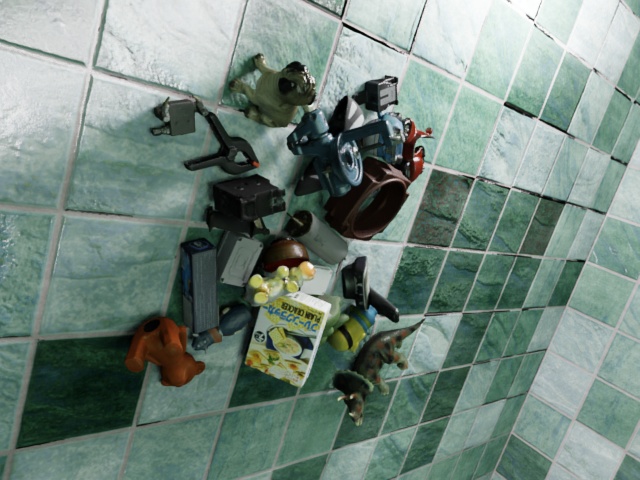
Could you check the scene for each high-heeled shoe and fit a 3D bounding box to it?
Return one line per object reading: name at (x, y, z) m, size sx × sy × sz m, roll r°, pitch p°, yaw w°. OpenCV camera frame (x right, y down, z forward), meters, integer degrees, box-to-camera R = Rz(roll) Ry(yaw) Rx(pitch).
high-heeled shoe at (0.016, -0.217, 1.241) m, size 0.249 × 0.086 × 0.145 m, roll -43°, pitch 131°, yaw -24°

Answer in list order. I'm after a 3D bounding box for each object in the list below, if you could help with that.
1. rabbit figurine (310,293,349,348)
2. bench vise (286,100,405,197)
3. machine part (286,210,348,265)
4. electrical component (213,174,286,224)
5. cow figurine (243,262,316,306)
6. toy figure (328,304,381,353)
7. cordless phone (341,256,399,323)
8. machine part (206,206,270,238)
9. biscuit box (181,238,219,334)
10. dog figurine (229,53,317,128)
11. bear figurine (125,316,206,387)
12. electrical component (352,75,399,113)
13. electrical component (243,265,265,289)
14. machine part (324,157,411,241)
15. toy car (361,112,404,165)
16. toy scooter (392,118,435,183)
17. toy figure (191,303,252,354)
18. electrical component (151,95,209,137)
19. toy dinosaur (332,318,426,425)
rabbit figurine at (-0.008, 0.221, 1.449) m, size 0.159 × 0.121 × 0.170 m, roll -30°, pitch 147°, yaw -37°
bench vise at (0.058, -0.209, 1.146) m, size 0.129 × 0.241 × 0.223 m, roll -35°, pitch 111°, yaw -60°
machine part at (-0.003, -0.004, 1.334) m, size 0.079 × 0.079 × 0.243 m, roll -56°, pitch 138°, yaw -5°
electrical component at (-0.153, -0.090, 1.108) m, size 0.115 × 0.134 × 0.058 m, roll -20°, pitch 123°, yaw -38°
cow figurine at (-0.093, 0.104, 1.237) m, size 0.167 × 0.098 × 0.068 m, roll -18°, pitch 78°, yaw -26°
toy figure at (0.098, 0.245, 1.561) m, size 0.180 × 0.082 × 0.089 m, roll -43°, pitch 123°, yaw -11°
cordless phone at (0.148, 0.141, 1.475) m, size 0.089 × 0.184 × 0.146 m, roll -24°, pitch 127°, yaw -27°
machine part at (-0.180, -0.042, 1.161) m, size 0.139 × 0.084 × 0.039 m, roll 3°, pitch 137°, yaw -35°
biscuit box at (-0.260, 0.099, 1.164) m, size 0.063 × 0.059 × 0.202 m, roll -15°, pitch 121°, yaw -36°
dog figurine at (-0.063, -0.270, 1.057) m, size 0.172 × 0.191 × 0.121 m, roll 36°, pitch 86°, yaw -48°
bear figurine at (-0.324, 0.263, 1.150) m, size 0.120 × 0.132 × 0.195 m, roll -18°, pitch 122°, yaw -5°
electrical component at (0.135, -0.350, 1.302) m, size 0.119 × 0.048 × 0.074 m, roll -25°, pitch 126°, yaw -34°
electrical component at (-0.151, 0.106, 1.297) m, size 0.063 × 0.021 × 0.094 m, roll 15°, pitch 100°, yaw -46°
machine part at (0.123, -0.097, 1.352) m, size 0.201 × 0.087 × 0.201 m, roll 10°, pitch 122°, yaw -54°
toy car at (0.152, -0.248, 1.326) m, size 0.103 × 0.162 × 0.109 m, roll 2°, pitch 125°, yaw 5°
toy scooter at (0.256, -0.243, 1.453) m, size 0.135 × 0.075 × 0.183 m, roll -21°, pitch 120°, yaw -35°
toy figure at (-0.231, 0.205, 1.250) m, size 0.154 × 0.064 × 0.057 m, roll -32°, pitch 168°, yaw -21°
electrical component at (-0.261, -0.232, 0.999) m, size 0.102 × 0.045 × 0.078 m, roll -13°, pitch 118°, yaw -38°
toy dinosaur at (0.177, 0.369, 1.681) m, size 0.405 × 0.131 × 0.192 m, roll -57°, pitch 138°, yaw -13°
